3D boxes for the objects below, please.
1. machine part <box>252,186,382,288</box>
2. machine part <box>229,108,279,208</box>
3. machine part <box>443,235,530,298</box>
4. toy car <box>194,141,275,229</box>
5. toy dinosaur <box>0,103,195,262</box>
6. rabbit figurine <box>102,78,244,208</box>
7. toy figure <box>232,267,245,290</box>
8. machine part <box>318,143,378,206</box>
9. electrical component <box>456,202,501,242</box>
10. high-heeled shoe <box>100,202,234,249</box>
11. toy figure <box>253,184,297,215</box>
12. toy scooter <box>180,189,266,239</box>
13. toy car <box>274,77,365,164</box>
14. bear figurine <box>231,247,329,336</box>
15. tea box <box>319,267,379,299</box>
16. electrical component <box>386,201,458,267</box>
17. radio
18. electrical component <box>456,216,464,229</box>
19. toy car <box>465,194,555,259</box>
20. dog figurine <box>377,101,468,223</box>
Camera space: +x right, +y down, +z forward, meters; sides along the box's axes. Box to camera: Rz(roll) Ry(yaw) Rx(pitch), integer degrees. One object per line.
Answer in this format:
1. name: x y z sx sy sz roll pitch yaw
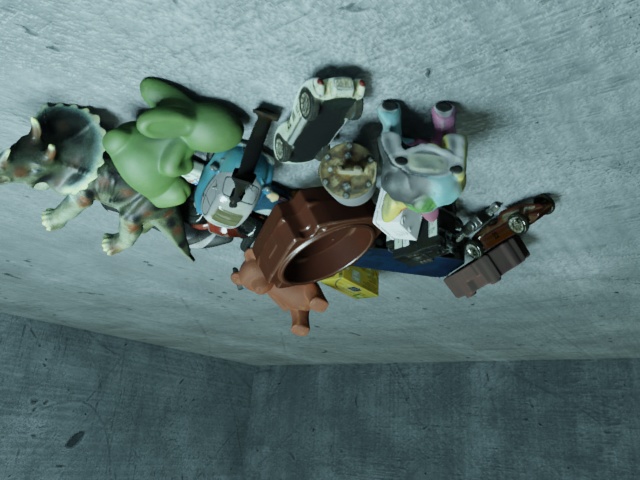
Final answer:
1. machine part: -0.002 -0.003 0.943 0.201 0.087 0.201 -11 150 -35
2. machine part: -0.096 -0.116 0.745 0.039 0.138 0.084 22 -163 -3
3. machine part: 0.341 0.056 1.098 0.179 0.056 0.179 -32 172 -5
4. toy car: -0.143 -0.073 0.844 0.109 0.103 0.161 22 130 -23
5. toy dinosaur: -0.311 -0.078 0.844 0.192 0.131 0.404 -32 145 30
6. rabbit figurine: -0.195 -0.148 0.736 0.170 0.121 0.159 -20 147 11
7. toy figure: -0.115 0.080 1.286 0.180 0.089 0.082 -16 163 -2
8. machine part: 0.044 -0.090 0.775 0.079 0.079 0.243 2 -178 5
9. electrical component: 0.286 -0.033 0.978 0.063 0.021 0.094 -26 164 -49
10. high-heeled shoe: -0.282 -0.052 1.003 0.249 0.086 0.145 12 160 -6
11. toy figure: -0.067 -0.068 0.965 0.154 0.057 0.064 13 -157 -23
12. toy scooter: -0.171 -0.047 1.002 0.184 0.075 0.135 18 -170 10
13. toy car: -0.007 -0.154 0.706 0.073 0.056 0.201 -5 163 -22
14. bear figurine: -0.094 0.108 1.184 0.196 0.132 0.120 25 117 -25
15. tea box: 0.071 0.071 1.258 0.068 0.098 0.169 -10 154 32
16. electrical component: 0.179 -0.018 0.965 0.058 0.115 0.134 25 152 -35
17. radio: 0.181 0.018 1.129 0.230 0.073 0.131 7 159 -13
18. electrical component: 0.221 -0.010 1.016 0.102 0.045 0.078 -43 167 1
19. toy car: 0.337 -0.026 0.967 0.089 0.053 0.202 -29 170 -23
20. dog figurine: 0.134 -0.074 0.745 0.109 0.191 0.219 -4 144 3
